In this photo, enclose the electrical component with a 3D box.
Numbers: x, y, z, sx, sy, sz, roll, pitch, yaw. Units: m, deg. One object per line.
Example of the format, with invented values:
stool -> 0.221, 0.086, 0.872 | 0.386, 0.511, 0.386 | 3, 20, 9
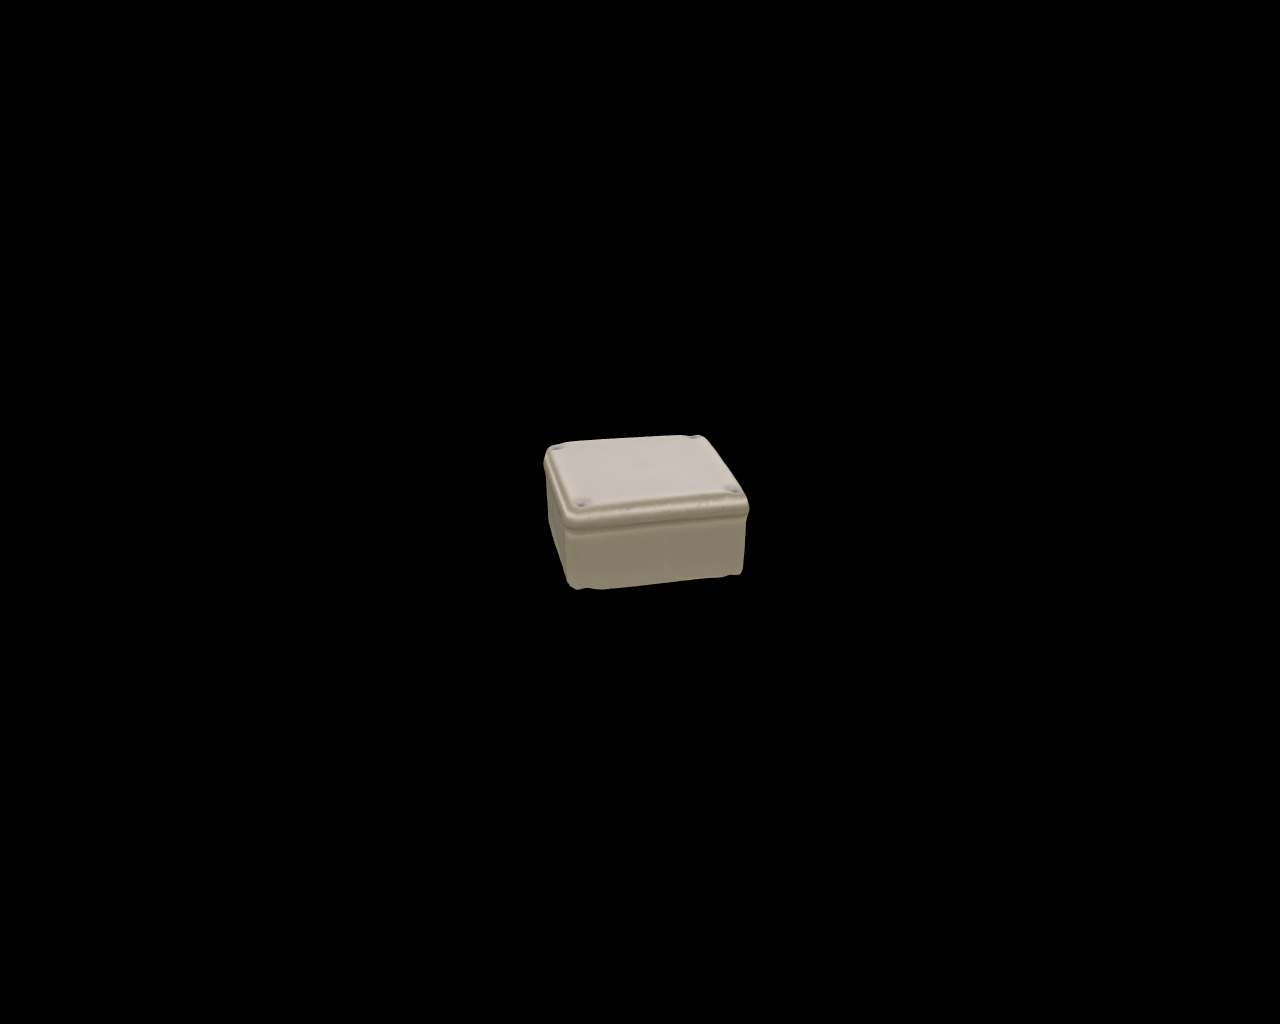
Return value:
electrical component -> 0.001, -0.003, 0.650 | 0.109, 0.056, 0.109 | -5, 25, -10
